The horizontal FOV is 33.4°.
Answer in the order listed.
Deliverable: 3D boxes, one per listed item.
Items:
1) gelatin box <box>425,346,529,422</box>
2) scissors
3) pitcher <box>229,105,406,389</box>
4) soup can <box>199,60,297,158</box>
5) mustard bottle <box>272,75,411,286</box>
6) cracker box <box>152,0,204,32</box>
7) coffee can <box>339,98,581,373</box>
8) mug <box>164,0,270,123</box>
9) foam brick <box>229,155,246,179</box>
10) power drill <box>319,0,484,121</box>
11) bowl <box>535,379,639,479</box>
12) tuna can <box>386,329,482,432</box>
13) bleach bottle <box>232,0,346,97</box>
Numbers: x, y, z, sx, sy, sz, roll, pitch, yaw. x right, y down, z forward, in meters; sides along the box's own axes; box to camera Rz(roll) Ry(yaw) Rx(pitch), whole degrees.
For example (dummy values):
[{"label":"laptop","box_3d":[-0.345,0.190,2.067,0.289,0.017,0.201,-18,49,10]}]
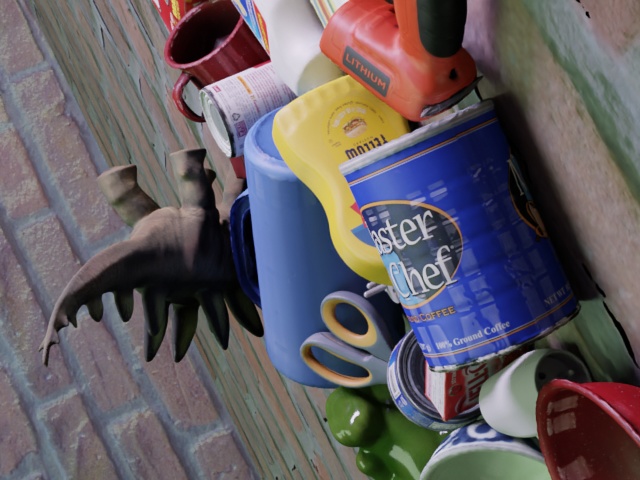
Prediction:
[{"label":"gelatin box","box_3d":[0.114,0.085,0.764,0.030,0.073,0.089,55,162,36]},{"label":"scissors","box_3d":[0.075,0.098,0.866,0.202,0.016,0.096,11,118,25]},{"label":"pitcher","box_3d":[-0.006,0.001,0.937,0.145,0.149,0.243,-103,4,-50]},{"label":"soup can","box_3d":[-0.047,-0.121,0.941,0.068,0.102,0.068,58,165,26]},{"label":"mustard bottle","box_3d":[0.048,-0.026,0.770,0.192,0.096,0.058,61,164,17]},{"label":"cracker box","box_3d":[-0.149,-0.310,1.065,0.214,0.072,0.164,60,164,22]},{"label":"coffee can","box_3d":[0.086,-0.003,0.660,0.140,0.102,0.103,66,166,-3]},{"label":"mug","box_3d":[-0.091,-0.161,0.995,0.093,0.117,0.081,17,158,45]},{"label":"foam brick","box_3d":[-0.049,-0.097,1.041,0.053,0.078,0.051,70,166,-9]},{"label":"power drill","box_3d":[0.034,-0.172,0.602,0.185,0.057,0.188,44,156,30]},{"label":"bowl","box_3d":[0.192,0.143,0.615,0.162,0.055,0.162,58,164,27]},{"label":"tuna can","box_3d":[0.097,0.104,0.830,0.086,0.086,0.034,61,163,15]},{"label":"bleach bottle","box_3d":[-0.043,-0.212,0.866,0.251,0.068,0.103,60,166,13]}]
